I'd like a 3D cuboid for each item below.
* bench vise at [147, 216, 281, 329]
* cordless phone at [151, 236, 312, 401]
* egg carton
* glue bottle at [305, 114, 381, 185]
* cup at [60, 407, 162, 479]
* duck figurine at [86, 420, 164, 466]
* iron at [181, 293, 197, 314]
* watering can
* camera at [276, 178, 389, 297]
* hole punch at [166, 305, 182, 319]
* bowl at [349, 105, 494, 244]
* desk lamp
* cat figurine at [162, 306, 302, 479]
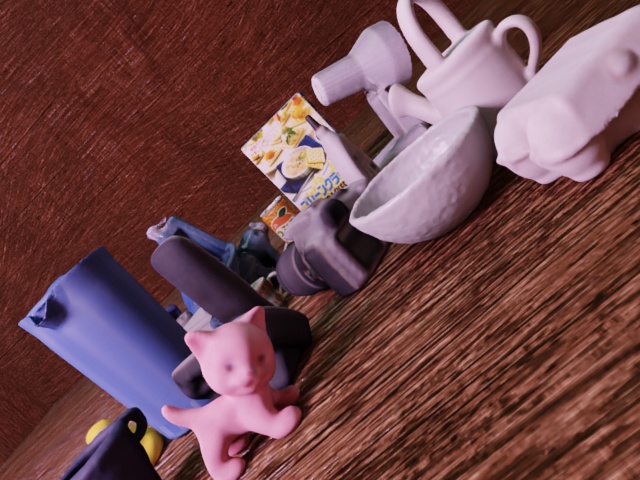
[{"bbox_3d":[-0.175,0.029,0.970,0.121,0.220,0.207,-38,12,30],"label":"bench vise"},{"bbox_3d":[-0.115,0.087,0.597,0.147,0.185,0.094,-40,11,23],"label":"cordless phone"},{"bbox_3d":[0.207,-0.110,0.441,0.150,0.069,0.107,-46,10,-7],"label":"egg carton"},{"bbox_3d":[0.038,-0.141,0.939,0.037,0.173,0.078,-38,13,33],"label":"glue bottle"},{"bbox_3d":[-0.187,0.231,0.559,0.091,0.095,0.118,-38,12,34],"label":"cup"},{"bbox_3d":[-0.253,0.261,0.727,0.077,0.086,0.104,-43,10,7],"label":"duck figurine"},{"bbox_3d":[-0.229,0.081,1.198,0.119,0.141,0.257,-51,12,-32],"label":"iron"},{"bbox_3d":[0.146,-0.181,0.612,0.172,0.194,0.101,-39,12,27],"label":"watering can"},{"bbox_3d":[0.006,0.002,0.696,0.136,0.101,0.143,-34,15,46],"label":"camera"},{"bbox_3d":[-0.339,0.207,1.269,0.109,0.091,0.101,-49,11,-24],"label":"hole punch"},{"bbox_3d":[0.112,-0.051,0.567,0.167,0.075,0.167,-43,10,10],"label":"bowl"},{"bbox_3d":[0.101,-0.258,1.043,0.203,0.213,0.117,-46,11,-8],"label":"desk lamp"},{"bbox_3d":[-0.078,0.124,0.493,0.128,0.118,0.067,-43,10,6],"label":"cat figurine"}]
